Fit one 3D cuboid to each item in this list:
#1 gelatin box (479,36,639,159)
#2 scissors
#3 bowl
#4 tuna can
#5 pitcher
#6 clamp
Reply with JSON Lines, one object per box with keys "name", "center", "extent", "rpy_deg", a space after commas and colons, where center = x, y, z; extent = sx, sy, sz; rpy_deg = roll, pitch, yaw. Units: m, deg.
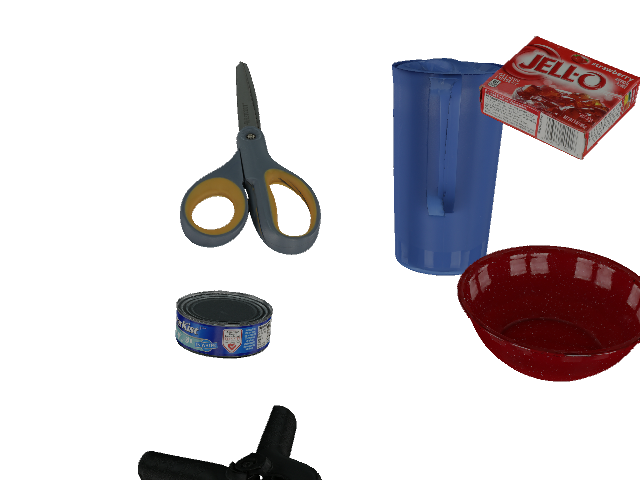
{"name": "gelatin box", "center": [0.171, -0.105, 0.766], "extent": [0.089, 0.030, 0.073], "rpy_deg": [31, 57, 29]}
{"name": "scissors", "center": [-0.062, -0.057, 0.711], "extent": [0.096, 0.016, 0.202], "rpy_deg": [-13, 45, -18]}
{"name": "bowl", "center": [0.191, 0.067, 0.877], "extent": [0.162, 0.055, 0.162], "rpy_deg": [0, 31, 0]}
{"name": "tuna can", "center": [-0.086, 0.074, 0.949], "extent": [0.086, 0.034, 0.086], "rpy_deg": [5, 16, -2]}
{"name": "pitcher", "center": [0.142, -0.085, 1.228], "extent": [0.149, 0.243, 0.145], "rpy_deg": [-9, 19, -32]}
{"name": "clamp", "center": [-0.057, 0.165, 0.716], "extent": [0.120, 0.039, 0.172], "rpy_deg": [-20, 17, -10]}
